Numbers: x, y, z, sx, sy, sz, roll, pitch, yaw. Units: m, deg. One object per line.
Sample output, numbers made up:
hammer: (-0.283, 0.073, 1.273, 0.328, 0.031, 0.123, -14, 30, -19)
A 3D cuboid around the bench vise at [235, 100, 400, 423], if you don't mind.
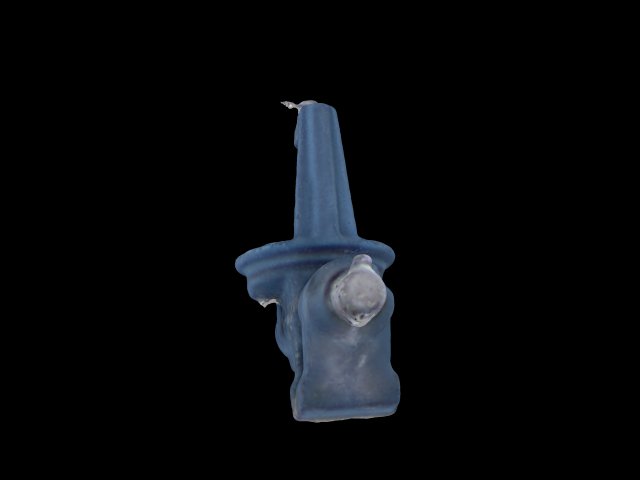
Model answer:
bench vise: (0.014, 0.001, 0.406, 0.122, 0.220, 0.206, -1, 3, -29)
